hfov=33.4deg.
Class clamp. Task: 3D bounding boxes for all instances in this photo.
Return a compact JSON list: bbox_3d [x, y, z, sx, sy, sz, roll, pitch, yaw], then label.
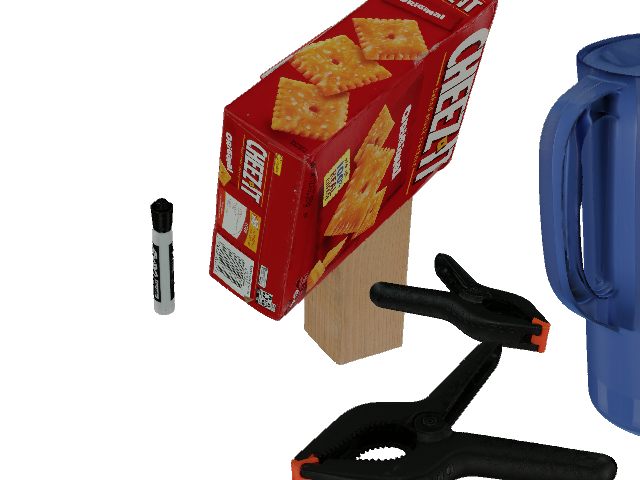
[{"bbox_3d":[0.146,0.058,1.023,0.172,0.039,0.120,21,35,27],"label":"clamp"},{"bbox_3d":[0.077,0.134,0.752,0.209,0.036,0.165,-9,29,-11],"label":"clamp"}]

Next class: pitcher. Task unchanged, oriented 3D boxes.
[{"bbox_3d":[0.213,0.000,0.652,0.149,0.243,0.144,2,22,16],"label":"pitcher"}]

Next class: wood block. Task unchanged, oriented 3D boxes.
[{"bbox_3d":[0.040,0.025,1.217,0.090,0.206,0.090,-14,32,-25],"label":"wood block"}]

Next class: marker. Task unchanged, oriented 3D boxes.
[{"bbox_3d":[-0.136,0.014,0.922,0.020,0.121,0.020,3,39,-3],"label":"marker"}]

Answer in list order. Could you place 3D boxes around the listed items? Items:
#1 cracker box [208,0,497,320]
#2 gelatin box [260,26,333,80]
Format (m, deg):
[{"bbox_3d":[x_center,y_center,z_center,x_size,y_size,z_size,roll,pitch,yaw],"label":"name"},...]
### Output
[{"bbox_3d":[0.022,-0.067,0.720,0.072,0.164,0.213,35,54,19],"label":"cracker box"},{"bbox_3d":[-0.009,-0.141,0.966,0.089,0.030,0.073,-38,-28,-19],"label":"gelatin box"}]
